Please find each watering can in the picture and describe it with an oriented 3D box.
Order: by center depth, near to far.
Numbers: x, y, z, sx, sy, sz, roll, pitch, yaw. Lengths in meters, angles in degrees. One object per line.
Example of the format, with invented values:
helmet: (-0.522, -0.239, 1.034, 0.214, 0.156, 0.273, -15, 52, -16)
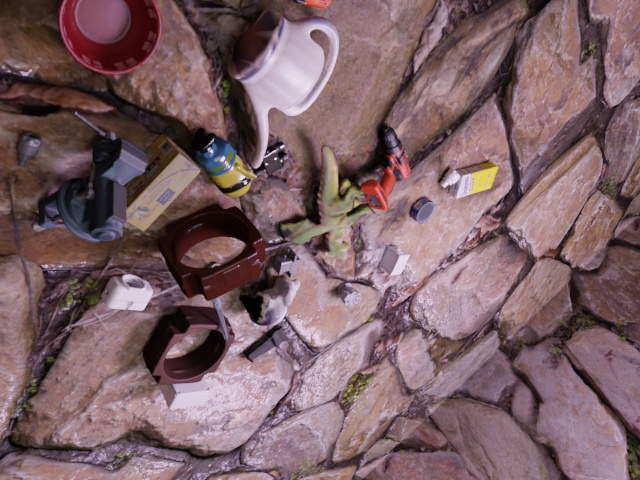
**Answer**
watering can: (-0.097, -0.318, 1.059, 0.222, 0.106, 0.345, 25, 104, -48)

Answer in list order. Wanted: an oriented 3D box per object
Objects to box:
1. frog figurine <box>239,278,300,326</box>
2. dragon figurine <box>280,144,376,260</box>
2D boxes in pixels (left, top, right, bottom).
frog figurine: (-0.123, 0.172, 1.440, 0.160, 0.124, 0.135, -10, 162, -47)
dragon figurine: (0.004, -0.069, 1.367, 0.242, 0.124, 0.403, -38, 139, 2)
